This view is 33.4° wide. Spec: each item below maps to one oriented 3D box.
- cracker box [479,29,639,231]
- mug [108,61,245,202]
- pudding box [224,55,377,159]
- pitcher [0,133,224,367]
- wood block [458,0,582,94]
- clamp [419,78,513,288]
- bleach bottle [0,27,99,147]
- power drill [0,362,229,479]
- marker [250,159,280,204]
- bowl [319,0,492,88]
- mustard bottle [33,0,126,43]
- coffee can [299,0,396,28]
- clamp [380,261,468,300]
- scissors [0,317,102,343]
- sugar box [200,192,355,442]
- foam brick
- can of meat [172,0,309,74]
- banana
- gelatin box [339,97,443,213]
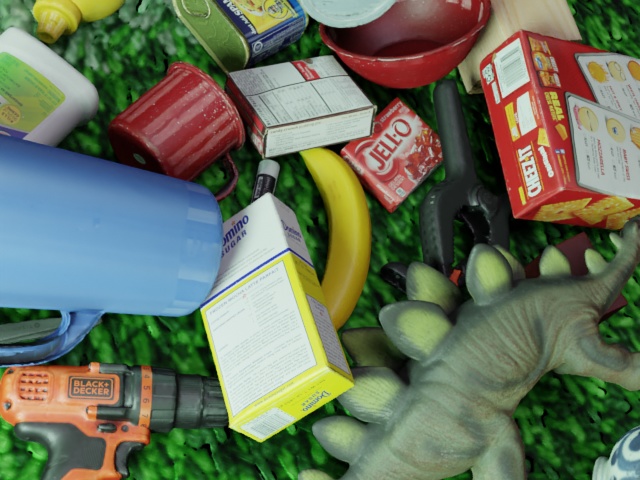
[{"bbox_3d":[0.261,-0.096,1.011,0.213,0.072,0.164,5,64,-34],"label":"cracker box"},{"bbox_3d":[-0.117,-0.080,0.903,0.081,0.093,0.117,-44,108,-25],"label":"mug"},{"bbox_3d":[-0.019,-0.121,0.960,0.113,0.039,0.090,-15,48,-22],"label":"pudding box"},{"bbox_3d":[-0.200,0.003,0.789,0.242,0.149,0.145,10,40,-34],"label":"pitcher"},{"bbox_3d":[0.172,-0.260,1.074,0.090,0.091,0.206,-8,69,-23],"label":"wood block"},{"bbox_3d":[0.134,-0.041,0.962,0.164,0.036,0.209,43,52,-11],"label":"clamp"},{"bbox_3d":[-0.292,-0.054,0.844,0.102,0.068,0.250,38,63,-3],"label":"bleach bottle"},{"bbox_3d":[-0.147,0.182,0.784,0.184,0.057,0.187,4,62,-12],"label":"power drill"},{"bbox_3d":[-0.055,-0.015,0.926,0.020,0.020,0.121,17,62,-10],"label":"marker"},{"bbox_3d":[0.083,-0.191,1.008,0.162,0.055,0.162,-8,40,6],"label":"bowl"},{"bbox_3d":[-0.212,-0.255,0.965,0.096,0.058,0.191,22,62,-10],"label":"mustard bottle"},{"bbox_3d":[0.014,-0.279,0.997,0.102,0.103,0.140,1,41,-18],"label":"coffee can"},{"bbox_3d":[0.127,0.091,0.927,0.171,0.039,0.120,14,69,-4],"label":"clamp"},{"bbox_3d":[-0.271,0.092,0.808,0.201,0.016,0.096,8,66,-15],"label":"scissors"},{"bbox_3d":[-0.043,0.057,0.828,0.048,0.093,0.176,39,25,-45],"label":"sugar box"},{"bbox_3d":[0.230,0.043,0.974,0.052,0.051,0.078,-21,74,-24],"label":"foam brick"},{"bbox_3d":[-0.073,-0.214,0.992,0.083,0.058,0.102,-35,81,-30],"label":"can of meat"},{"bbox_3d":[0.012,-0.005,0.937,0.069,0.037,0.198,-8,66,-2],"label":"banana"},{"bbox_3d":[0.069,-0.079,0.990,0.073,0.030,0.089,43,60,5],"label":"gelatin box"}]
